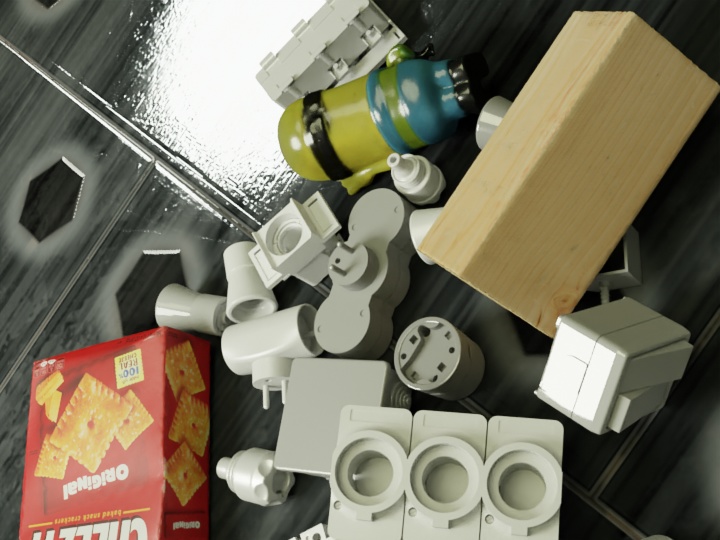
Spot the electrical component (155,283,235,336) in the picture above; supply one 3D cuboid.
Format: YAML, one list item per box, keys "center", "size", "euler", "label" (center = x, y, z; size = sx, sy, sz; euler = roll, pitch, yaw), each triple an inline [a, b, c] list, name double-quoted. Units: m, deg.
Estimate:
- center: [-0.142, 0.037, 0.949]
  size: [0.065, 0.044, 0.044]
  euler: [8, 76, 30]
  label: "electrical component"

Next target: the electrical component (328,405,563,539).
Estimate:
- center: [0.059, 0.145, 0.727]
  size: [0.150, 0.061, 0.089]
  euler: [3, 72, 10]
  label: "electrical component"

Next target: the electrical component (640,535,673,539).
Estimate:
- center: [0.174, 0.186, 0.665]
  size: [0.044, 0.065, 0.044]
  euler: [-1, 88, 41]
  label: "electrical component"

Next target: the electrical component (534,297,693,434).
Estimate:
- center: [0.172, 0.061, 0.703]
  size: [0.061, 0.096, 0.061]
  euler: [32, 120, 38]
  label: "electrical component"

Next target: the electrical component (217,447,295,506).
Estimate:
- center: [-0.087, 0.163, 0.861]
  size: [0.062, 0.043, 0.043]
  euler: [5, 74, 36]
  label: "electrical component"

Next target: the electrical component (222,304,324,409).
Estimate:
- center: [-0.070, 0.074, 0.885]
  size: [0.077, 0.043, 0.079]
  euler: [-17, 63, 27]
  label: "electrical component"

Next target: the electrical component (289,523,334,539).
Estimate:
- center: [-0.026, 0.216, 0.791]
  size: [0.066, 0.055, 0.048]
  euler: [-32, 57, 20]
  label: "electrical component"

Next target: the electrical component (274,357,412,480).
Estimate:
- center: [-0.011, 0.116, 0.825]
  size: [0.100, 0.048, 0.099]
  euler: [-1, 71, 33]
  label: "electrical component"

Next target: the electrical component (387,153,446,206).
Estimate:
- center: [0.042, -0.076, 0.860]
  size: [0.035, 0.061, 0.035]
  euler: [-13, 65, 29]
  label: "electrical component"

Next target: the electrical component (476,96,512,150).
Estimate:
- center: [0.128, -0.105, 0.828]
  size: [0.065, 0.044, 0.044]
  euler: [22, 85, 32]
  label: "electrical component"

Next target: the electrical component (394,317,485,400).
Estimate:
- center: [0.061, 0.068, 0.799]
  size: [0.055, 0.047, 0.055]
  euler: [-13, 65, 29]
  label: "electrical component"

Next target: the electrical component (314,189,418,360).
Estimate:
- center: [0.000, 0.000, 0.849]
  size: [0.052, 0.074, 0.138]
  euler: [12, 78, 36]
  label: "electrical component"

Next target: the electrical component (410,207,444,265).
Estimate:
- center: [0.073, -0.033, 0.832]
  size: [0.055, 0.045, 0.045]
  euler: [-18, 63, 27]
  label: "electrical component"

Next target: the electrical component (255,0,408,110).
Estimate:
- center: [-0.028, -0.189, 0.950]
  size: [0.121, 0.063, 0.078]
  euler: [-44, 54, 11]
  label: "electrical component"

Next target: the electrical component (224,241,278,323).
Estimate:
- center: [-0.098, 0.008, 0.932]
  size: [0.044, 0.044, 0.065]
  euler: [-28, 54, 21]
  label: "electrical component"

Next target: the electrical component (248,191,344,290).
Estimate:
- center: [-0.048, -0.021, 0.895]
  size: [0.081, 0.064, 0.042]
  euler: [-40, 56, 14]
  label: "electrical component"
